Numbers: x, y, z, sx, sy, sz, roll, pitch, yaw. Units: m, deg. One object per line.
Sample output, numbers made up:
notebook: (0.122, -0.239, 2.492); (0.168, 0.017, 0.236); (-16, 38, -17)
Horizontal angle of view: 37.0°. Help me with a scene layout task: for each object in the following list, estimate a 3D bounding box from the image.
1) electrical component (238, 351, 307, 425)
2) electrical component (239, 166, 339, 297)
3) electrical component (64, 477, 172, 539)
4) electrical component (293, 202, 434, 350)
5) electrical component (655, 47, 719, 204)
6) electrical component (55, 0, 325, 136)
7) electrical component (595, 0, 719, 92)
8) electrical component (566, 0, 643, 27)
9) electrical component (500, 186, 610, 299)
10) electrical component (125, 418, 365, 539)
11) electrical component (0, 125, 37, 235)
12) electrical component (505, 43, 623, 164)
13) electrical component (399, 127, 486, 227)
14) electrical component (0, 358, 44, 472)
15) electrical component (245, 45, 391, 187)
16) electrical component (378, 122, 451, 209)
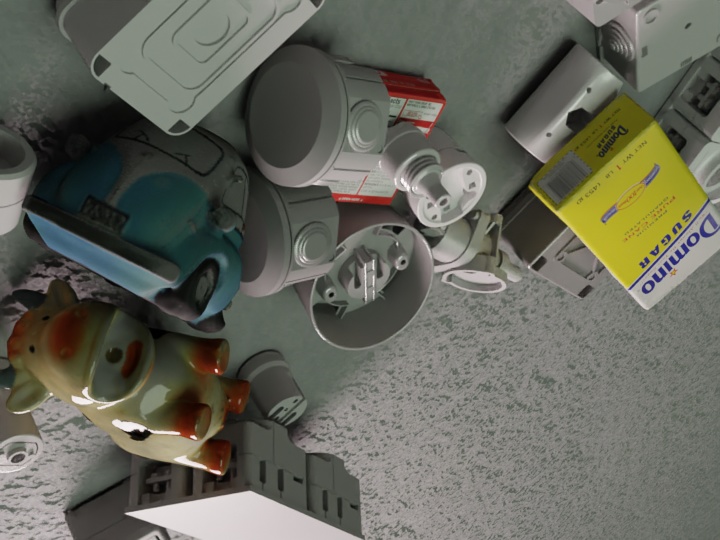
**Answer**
electrical component: (-0.066, 0.091, 0.821); (0.040, 0.046, 0.040); (-23, 143, -19)
electrical component: (-0.054, -0.026, 0.669); (0.051, 0.080, 0.080); (-13, 139, -38)
electrical component: (-0.184, 0.222, 0.857); (0.062, 0.061, 0.096); (-28, 144, -12)
electrical component: (0.000, 0.000, 0.757); (0.099, 0.064, 0.099); (-24, 143, -19)
electrical component: (0.306, -0.132, 0.868); (0.089, 0.061, 0.150); (3, 129, -42)
electrical component: (-0.085, -0.135, 0.537); (0.113, 0.057, 0.078); (-42, 145, 7)
electrical component: (0.213, -0.181, 0.742); (0.100, 0.048, 0.099); (-30, 147, -4)
electrical component: (0.189, -0.228, 0.659); (0.150, 0.061, 0.089); (-33, 145, -6)
electrical component: (0.180, -0.042, 0.870); (0.108, 0.056, 0.109); (-47, 144, 14)
electrical component: (-0.084, 0.173, 0.848); (0.105, 0.060, 0.186); (-14, 151, 21)
electrical component: (-0.235, -0.033, 0.529); (0.138, 0.052, 0.073); (-1, 132, -40)
electrical component: (0.155, -0.113, 0.777); (0.077, 0.043, 0.079); (-49, 143, 17)
electrical component: (0.051, -0.065, 0.740); (0.055, 0.047, 0.055); (-23, 142, -19)
electrical component: (-0.224, 0.093, 0.672); (0.044, 0.065, 0.044); (-23, 143, -19)
electrical component: (-0.025, -0.088, 0.624); (0.051, 0.080, 0.080); (-1, 132, -47)
electrical component: (0.036, -0.062, 0.665); (0.035, 0.061, 0.035); (-24, 146, -18)
